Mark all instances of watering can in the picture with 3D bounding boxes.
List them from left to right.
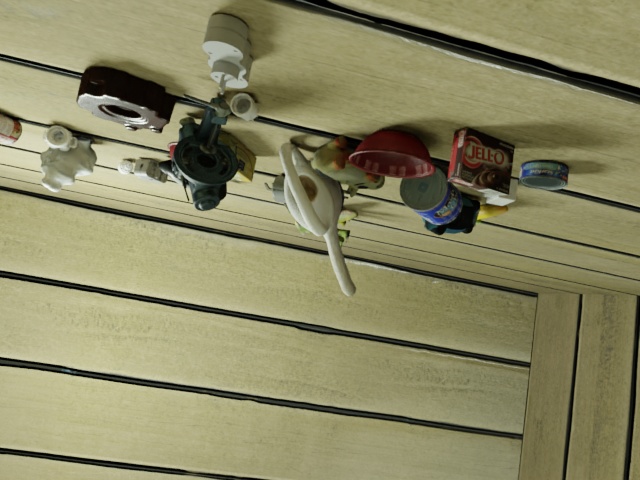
[{"bbox_3d":[0.003,-0.057,1.140,0.103,0.346,0.227,-23,-173,15],"label":"watering can"}]

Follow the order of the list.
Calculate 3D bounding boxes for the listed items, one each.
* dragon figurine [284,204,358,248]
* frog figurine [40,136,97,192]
[{"bbox_3d":[-0.011,-0.079,1.743,0.243,0.124,0.405,19,163,-1],"label":"dragon figurine"},{"bbox_3d":[-0.691,-0.204,1.408,0.137,0.160,0.122,14,172,-29],"label":"frog figurine"}]
